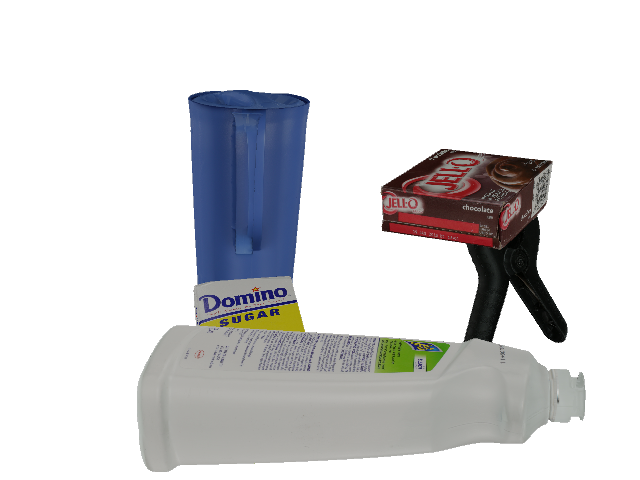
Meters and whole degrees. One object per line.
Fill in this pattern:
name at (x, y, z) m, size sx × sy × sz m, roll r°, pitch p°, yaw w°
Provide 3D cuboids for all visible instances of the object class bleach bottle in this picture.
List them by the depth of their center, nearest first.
bleach bottle at (0.027, 0.092, 0.627) m, size 0.251 × 0.068 × 0.102 m, roll 0°, pitch 19°, yaw 7°

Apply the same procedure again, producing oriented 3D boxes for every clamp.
clamp at (0.159, 0.027, 0.948) m, size 0.120 × 0.171 × 0.039 m, roll -21°, pitch 7°, yaw -40°

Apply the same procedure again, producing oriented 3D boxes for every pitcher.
pitcher at (-0.083, -0.043, 1.190) m, size 0.145 × 0.243 × 0.148 m, roll 15°, pitch 20°, yaw 39°

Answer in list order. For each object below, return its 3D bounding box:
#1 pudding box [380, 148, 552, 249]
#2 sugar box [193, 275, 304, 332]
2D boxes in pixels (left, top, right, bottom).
pudding box at (0.106, -0.032, 0.766) m, size 0.090 × 0.039 × 0.113 m, roll 10°, pitch 21°, yaw 27°
sugar box at (-0.057, 0.097, 0.920) m, size 0.093 × 0.048 × 0.176 m, roll -4°, pitch 35°, yaw -10°
